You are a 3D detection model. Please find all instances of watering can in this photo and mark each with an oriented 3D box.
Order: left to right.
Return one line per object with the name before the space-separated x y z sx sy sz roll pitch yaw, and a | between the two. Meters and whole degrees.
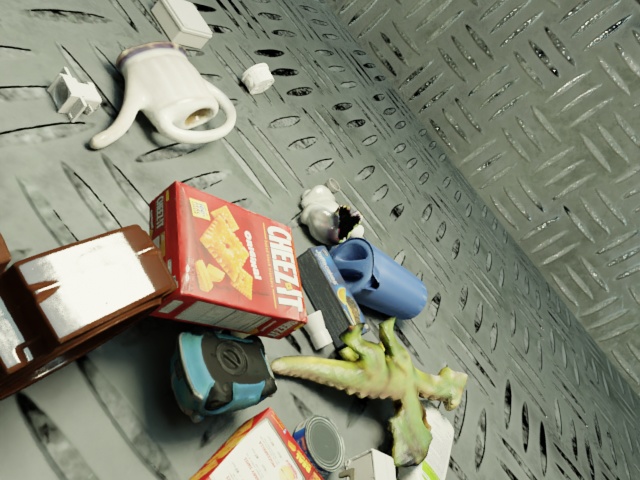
watering can | -0.307 -0.270 0.966 0.351 0.102 0.226 -23 75 -52

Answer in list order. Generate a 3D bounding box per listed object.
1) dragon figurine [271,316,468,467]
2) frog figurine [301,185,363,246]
dragon figurine | 0.116 0.277 0.915 0.412 0.120 0.247 -6 55 -39
frog figurine | 0.004 -0.060 1.202 0.161 0.121 0.138 27 21 36
